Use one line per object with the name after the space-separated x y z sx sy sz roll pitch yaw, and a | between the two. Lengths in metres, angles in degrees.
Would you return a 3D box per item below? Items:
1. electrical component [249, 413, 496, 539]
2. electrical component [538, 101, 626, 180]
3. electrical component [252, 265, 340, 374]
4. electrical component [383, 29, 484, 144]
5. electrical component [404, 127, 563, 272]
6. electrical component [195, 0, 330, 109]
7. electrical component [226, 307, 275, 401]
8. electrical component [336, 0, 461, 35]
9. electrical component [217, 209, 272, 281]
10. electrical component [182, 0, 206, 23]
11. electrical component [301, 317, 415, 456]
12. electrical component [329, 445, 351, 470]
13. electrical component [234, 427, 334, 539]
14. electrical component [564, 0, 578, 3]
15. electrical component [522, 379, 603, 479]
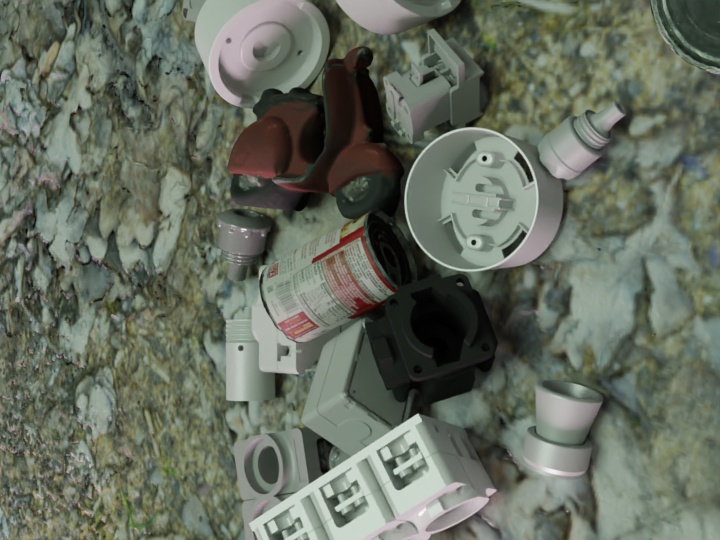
0.012 0.173 0.768 0.150 0.089 0.061 -35 63 14 | electrical component
0.149 -0.088 0.710 0.061 0.035 0.035 -41 61 35 | electrical component
-0.054 0.040 0.900 0.056 0.050 0.089 -2 88 45 | electrical component
0.052 -0.127 0.779 0.042 0.064 0.081 57 168 32 | electrical component
0.088 -0.048 0.748 0.099 0.064 0.099 -2 88 46 | electrical component
-0.087 -0.197 0.904 0.108 0.108 0.060 -57 46 28 | electrical component
-0.097 0.073 0.948 0.043 0.043 0.081 -3 87 45 | electrical component
0.020 -0.227 0.796 0.060 0.108 0.108 -18 76 50 | electrical component
-0.106 -0.021 0.962 0.048 0.048 0.062 28 115 42 | electrical component
-0.108 -0.269 0.955 0.078 0.057 0.113 24 106 49 | electrical component
0.001 0.087 0.818 0.061 0.062 0.096 -37 25 39 | electrical component
0.010 0.147 0.838 0.062 0.048 0.048 -34 65 31 | electrical component
-0.050 0.208 0.884 0.089 0.062 0.150 -20 75 44 | electrical component
0.123 -0.223 0.736 0.064 0.042 0.081 -5 84 49 | electrical component
0.133 0.105 0.712 0.045 0.045 0.055 19 103 44 | electrical component
